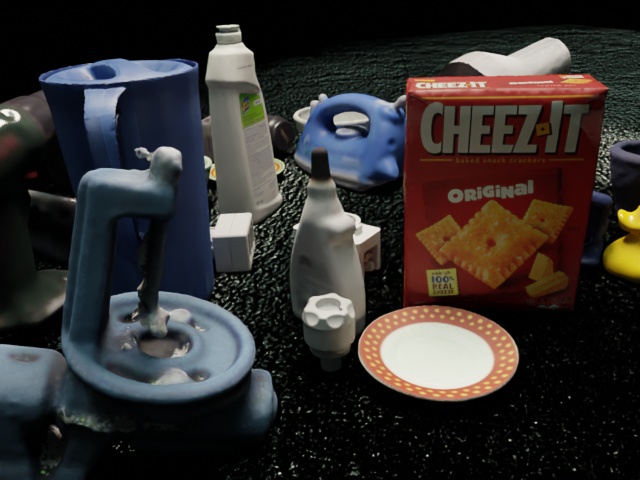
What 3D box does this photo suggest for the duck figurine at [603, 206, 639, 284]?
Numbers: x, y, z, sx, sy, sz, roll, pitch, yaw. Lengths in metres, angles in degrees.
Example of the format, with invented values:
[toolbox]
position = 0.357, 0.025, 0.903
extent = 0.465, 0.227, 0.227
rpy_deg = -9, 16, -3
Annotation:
[duck figurine]
position = 0.353, -0.003, 0.589
extent = 0.104, 0.086, 0.078
rpy_deg = 9, 28, 24

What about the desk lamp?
[desk lamp]
position = 0.260, -0.155, 0.773
extent = 0.204, 0.214, 0.117
rpy_deg = -17, 28, -27

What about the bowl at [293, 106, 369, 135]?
[bowl]
position = 0.037, -0.203, 1.063
extent = 0.167, 0.075, 0.167
rpy_deg = -2, 25, 1

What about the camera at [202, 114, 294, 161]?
[camera]
position = -0.128, -0.204, 1.053
extent = 0.136, 0.101, 0.143
rpy_deg = 16, 31, 34

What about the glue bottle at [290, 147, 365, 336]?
[glue bottle]
position = 0.005, 0.002, 0.511
extent = 0.037, 0.173, 0.077
rpy_deg = -25, 33, -38

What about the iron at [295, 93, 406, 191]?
[iron]
position = 0.044, -0.171, 0.916
extent = 0.257, 0.141, 0.119
rpy_deg = 20, 33, 40

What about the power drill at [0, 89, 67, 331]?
[power drill]
position = -0.303, -0.029, 0.569
extent = 0.075, 0.208, 0.230
rpy_deg = 5, 26, 16

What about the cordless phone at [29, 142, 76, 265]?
[cordless phone]
position = -0.329, -0.076, 0.699
extent = 0.147, 0.185, 0.094
rpy_deg = 8, 27, 22

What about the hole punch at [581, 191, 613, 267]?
[hole punch]
position = 0.270, -0.031, 0.652
extent = 0.108, 0.091, 0.101
rpy_deg = 9, 27, 23

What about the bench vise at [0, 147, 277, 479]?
[bench vise]
position = -0.135, 0.059, 0.348
extent = 0.208, 0.220, 0.121
rpy_deg = -15, 28, -25

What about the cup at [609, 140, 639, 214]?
[cup]
position = 0.411, -0.064, 0.703
extent = 0.092, 0.095, 0.117
rpy_deg = -15, 27, -23
